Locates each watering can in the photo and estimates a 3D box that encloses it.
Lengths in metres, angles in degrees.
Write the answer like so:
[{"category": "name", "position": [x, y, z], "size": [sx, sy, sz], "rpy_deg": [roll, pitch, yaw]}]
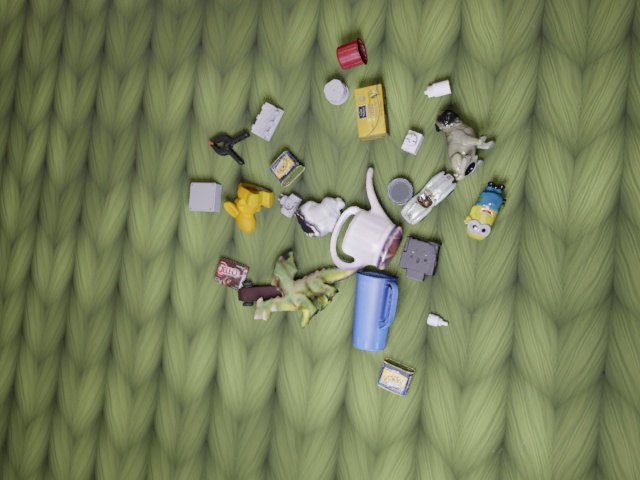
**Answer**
[{"category": "watering can", "position": [0.169, -0.050, 1.679], "size": [0.226, 0.103, 0.348], "rpy_deg": [25, 89, 20]}]

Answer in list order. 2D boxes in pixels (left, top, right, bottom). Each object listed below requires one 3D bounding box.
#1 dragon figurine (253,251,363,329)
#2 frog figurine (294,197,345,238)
[{"category": "dragon figurine", "position": [-0.056, 0.136, 1.737], "size": [0.245, 0.121, 0.412], "rpy_deg": [43, 83, 15]}, {"category": "frog figurine", "position": [0.005, -0.089, 1.760], "size": [0.139, 0.120, 0.161], "rpy_deg": [37, 63, 27]}]
